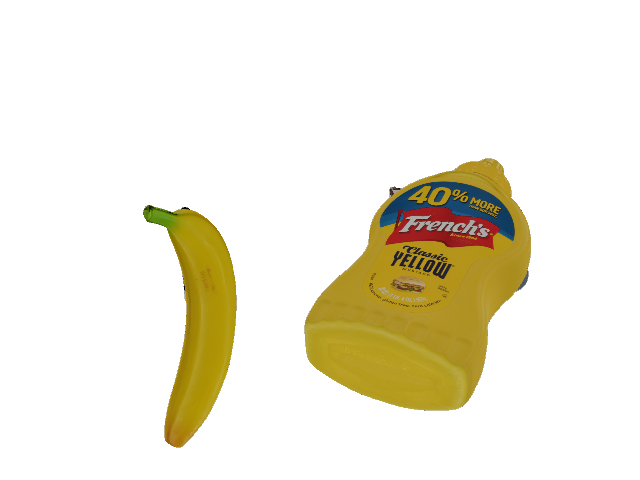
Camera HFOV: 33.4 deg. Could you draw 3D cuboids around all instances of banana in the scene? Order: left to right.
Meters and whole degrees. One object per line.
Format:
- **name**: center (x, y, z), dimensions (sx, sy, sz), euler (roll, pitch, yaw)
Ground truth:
- **banana**: center (-0.092, 0.056, 0.779), dimensions (0.069, 0.198, 0.037), euler (-16, 27, -28)

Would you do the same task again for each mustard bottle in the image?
- **mustard bottle**: center (0.071, 0.011, 0.629), dimensions (0.096, 0.058, 0.191), euler (13, 43, 22)

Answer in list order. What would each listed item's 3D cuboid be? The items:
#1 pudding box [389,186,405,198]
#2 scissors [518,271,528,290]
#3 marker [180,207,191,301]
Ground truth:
- **pudding box**: center (0.086, 0.011, 1.014), dimensions (0.039, 0.090, 0.113), euler (0, 28, -5)
- **scissors**: center (0.153, 0.044, 1.226), dimensions (0.201, 0.016, 0.096), euler (-10, 40, -33)
- **marker**: center (-0.147, 0.016, 1.196), dimensions (0.020, 0.121, 0.020), euler (-1, 33, 0)
